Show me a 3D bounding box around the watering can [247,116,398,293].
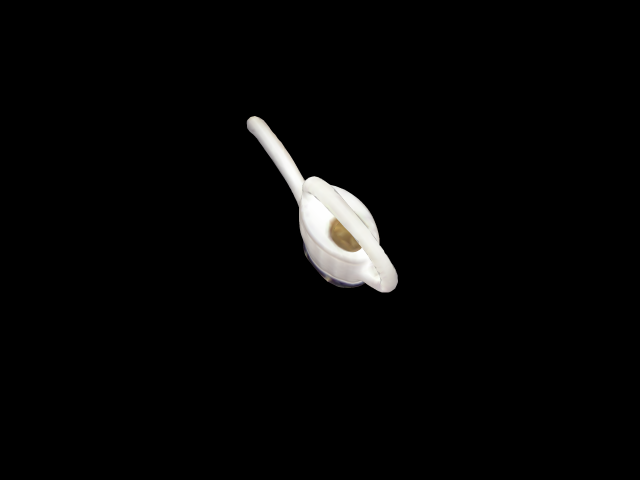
[{"bbox_3d":[0.003,-0.043,0.850,0.105,0.351,0.220,-37,-18,-13],"label":"watering can"}]
